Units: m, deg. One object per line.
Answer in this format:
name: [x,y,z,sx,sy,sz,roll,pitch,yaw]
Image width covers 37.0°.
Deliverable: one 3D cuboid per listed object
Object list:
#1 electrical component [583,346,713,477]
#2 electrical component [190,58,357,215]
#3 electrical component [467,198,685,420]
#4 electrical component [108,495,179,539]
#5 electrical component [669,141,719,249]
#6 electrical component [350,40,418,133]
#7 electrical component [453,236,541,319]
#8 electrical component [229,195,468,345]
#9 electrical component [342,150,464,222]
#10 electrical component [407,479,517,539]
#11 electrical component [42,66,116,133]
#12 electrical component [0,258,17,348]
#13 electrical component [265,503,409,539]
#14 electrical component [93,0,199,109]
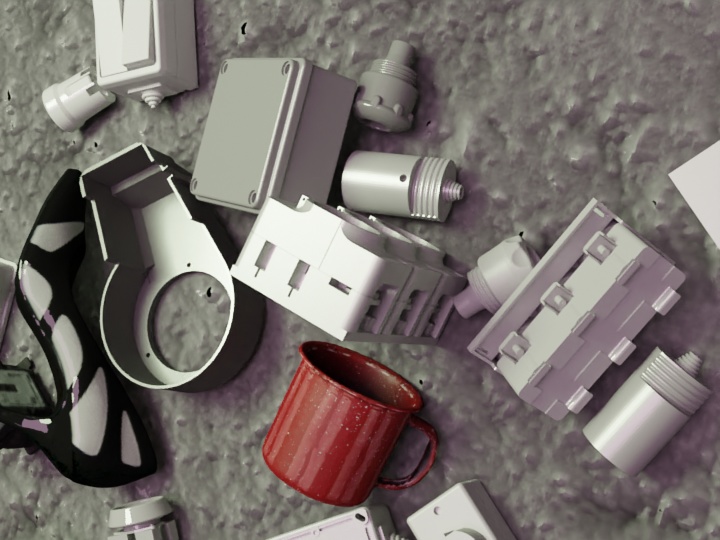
electrical component: [0.181,0.083,0.665,0.043,0.043,0.081,44,103,22]
electrical component: [-0.064,-0.093,0.768,0.109,0.056,0.108,16,91,54]
electrical component: [0.138,0.028,0.669,0.121,0.079,0.063,-51,29,11]
electrical component: [-0.162,0.203,0.810,0.066,0.048,0.055,-15,86,23]
electrical component: [0.292,-0.061,0.619,0.186,0.060,0.105,-35,71,18]
electrical component: [0.021,-0.131,0.762,0.048,0.048,0.062,17,84,25]
electrical component: [0.091,0.009,0.714,0.062,0.043,0.043,-35,71,19]
electrical component: [0.000,0.000,0.698,0.089,0.150,0.061,29,98,24]
electrical component: [0.033,-0.058,0.748,0.081,0.043,0.043,9,88,25]
electrical component: [0.068,0.184,0.688,0.047,0.076,0.083,-38,70,17]
electrical component: [-0.230,-0.141,0.882,0.046,0.040,0.040,-28,73,13]
electrical component: [-0.347,0.026,0.913,0.100,0.048,0.099,15,91,25]
electrical component: [-0.008,0.199,0.734,0.096,0.061,0.061,-22,75,13]
electrical component: [-0.170,-0.176,0.845,0.062,0.061,0.096,-8,81,24]
